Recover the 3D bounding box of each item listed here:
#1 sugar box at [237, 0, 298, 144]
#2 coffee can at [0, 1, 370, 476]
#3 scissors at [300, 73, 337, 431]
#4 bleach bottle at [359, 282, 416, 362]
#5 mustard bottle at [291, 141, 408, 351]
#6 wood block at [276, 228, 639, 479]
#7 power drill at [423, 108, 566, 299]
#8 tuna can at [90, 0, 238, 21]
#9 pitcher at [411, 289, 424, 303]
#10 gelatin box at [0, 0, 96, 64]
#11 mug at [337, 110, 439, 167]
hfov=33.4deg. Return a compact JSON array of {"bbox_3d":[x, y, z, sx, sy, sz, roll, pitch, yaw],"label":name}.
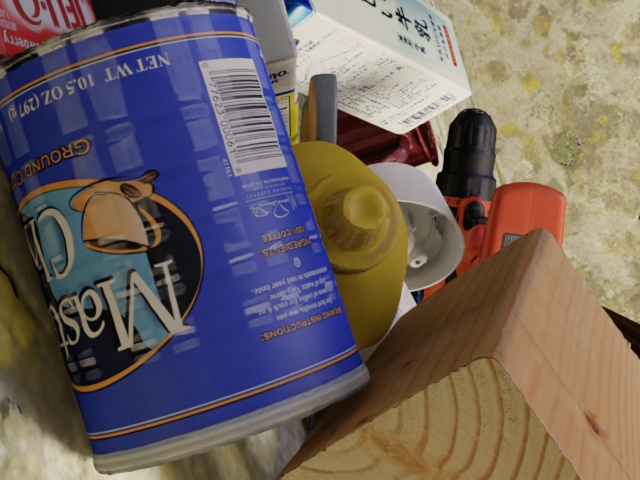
[{"bbox_3d":[-0.042,-0.100,0.561,0.176,0.048,0.093,82,-8,-78],"label":"sugar box"},{"bbox_3d":[-0.052,0.000,0.384,0.102,0.103,0.140,-11,83,-75],"label":"coffee can"},{"bbox_3d":[-0.004,0.001,0.632,0.096,0.016,0.202,-110,-158,-73],"label":"scissors"},{"bbox_3d":[0.033,0.048,0.722,0.102,0.068,0.251,-72,139,-68],"label":"bleach bottle"},{"bbox_3d":[-0.002,0.007,0.489,0.192,0.058,0.096,133,-59,-74],"label":"mustard bottle"},{"bbox_3d":[0.070,0.071,0.424,0.091,0.090,0.205,55,20,0],"label":"wood block"},{"bbox_3d":[0.127,-0.010,0.813,0.188,0.057,0.184,-144,-121,-81],"label":"power drill"},{"bbox_3d":[-0.078,-0.116,0.463,0.033,0.086,0.086,19,54,-74],"label":"tuna can"},{"bbox_3d":[0.152,0.112,0.981,0.145,0.149,0.243,-113,-173,-86],"label":"pitcher"},{"bbox_3d":[-0.116,-0.093,0.405,0.089,0.030,0.073,-2,74,-74],"label":"gelatin box"},{"bbox_3d":[0.046,-0.086,0.885,0.117,0.081,0.093,-87,155,-54],"label":"mug"}]
